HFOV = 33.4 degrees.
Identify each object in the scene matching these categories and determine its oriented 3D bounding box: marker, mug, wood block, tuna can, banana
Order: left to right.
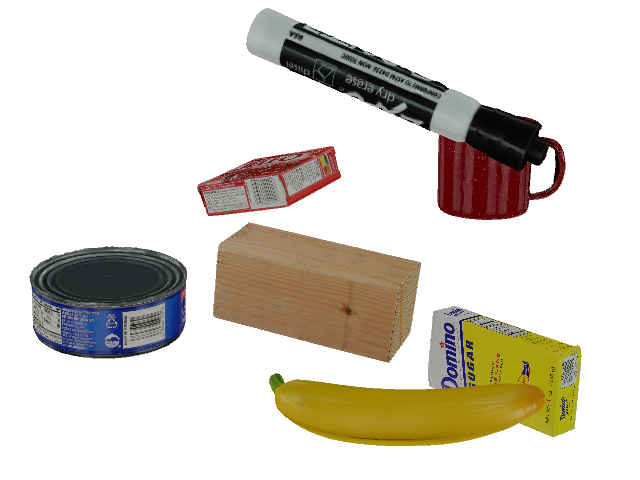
[{"bbox_3d":[-0.117,0.034,0.596,0.086,0.034,0.086,2,20,-1],"label":"tuna can"},{"bbox_3d":[-0.005,0.055,1.177,0.206,0.091,0.090,14,23,17],"label":"wood block"},{"bbox_3d":[0.028,-0.056,0.399,0.121,0.020,0.020,26,7,15],"label":"marker"},{"bbox_3d":[0.051,0.111,0.724,0.198,0.037,0.069,3,30,14],"label":"banana"},{"bbox_3d":[0.157,-0.065,0.946,0.117,0.081,0.093,4,15,14],"label":"mug"}]

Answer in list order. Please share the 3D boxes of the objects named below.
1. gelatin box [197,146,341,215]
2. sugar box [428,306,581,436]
[{"bbox_3d":[-0.041,-0.047,0.844,0.089,0.030,0.073,-5,17,39],"label":"gelatin box"},{"bbox_3d":[0.195,0.138,1.156,0.048,0.093,0.177,-10,18,-43],"label":"sugar box"}]
